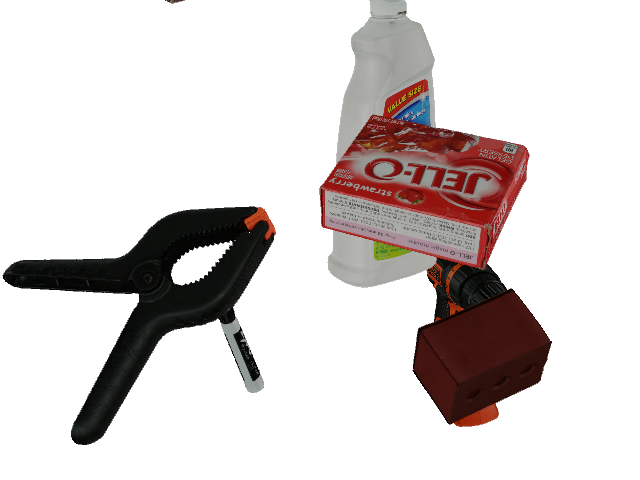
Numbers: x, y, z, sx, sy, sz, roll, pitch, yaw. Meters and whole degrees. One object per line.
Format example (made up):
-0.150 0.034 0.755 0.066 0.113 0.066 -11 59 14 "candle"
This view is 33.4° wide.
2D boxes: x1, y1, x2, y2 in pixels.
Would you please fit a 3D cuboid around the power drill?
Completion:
0.155 0.099 1.132 0.057 0.188 0.184 -8 24 -13 "power drill"

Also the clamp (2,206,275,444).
-0.134 0.031 0.805 0.210 0.165 0.036 -37 -28 -6 "clamp"

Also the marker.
-0.081 0.101 1.046 0.020 0.121 0.020 -12 35 8 "marker"

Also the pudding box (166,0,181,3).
-0.116 -0.224 0.835 0.090 0.039 0.113 25 31 22 "pudding box"

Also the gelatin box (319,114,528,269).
0.054 -0.028 0.545 0.089 0.030 0.073 14 42 18 "gelatin box"

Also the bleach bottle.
0.054 -0.091 0.943 0.102 0.251 0.068 -15 24 -30 "bleach bottle"

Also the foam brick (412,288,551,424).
0.109 0.079 0.729 0.078 0.051 0.053 -22 -37 -18 "foam brick"
